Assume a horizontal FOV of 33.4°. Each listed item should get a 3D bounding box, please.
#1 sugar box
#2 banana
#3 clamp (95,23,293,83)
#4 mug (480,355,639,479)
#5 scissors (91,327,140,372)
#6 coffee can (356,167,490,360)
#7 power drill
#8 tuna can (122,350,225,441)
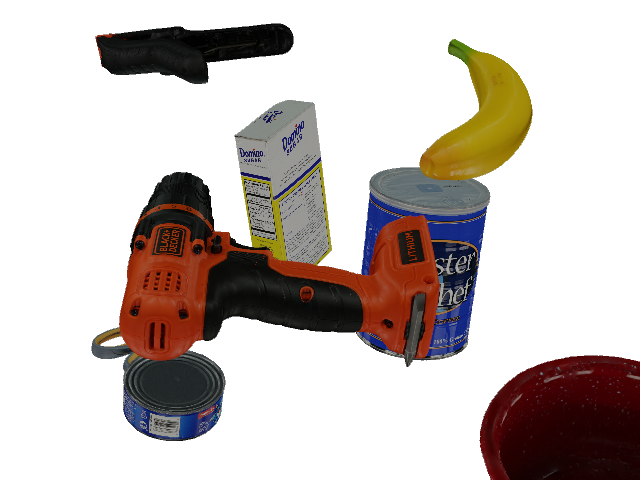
[{"bbox_3d":[-0.036,-0.046,1.090,0.048,0.176,0.093,10,34,30],"label":"sugar box"},{"bbox_3d":[0.113,-0.086,0.747,0.069,0.037,0.197,9,33,7],"label":"banana"},{"bbox_3d":[-0.109,-0.156,0.866,0.172,0.039,0.120,16,25,42],"label":"clamp"},{"bbox_3d":[0.113,0.103,0.382,0.117,0.081,0.093,5,37,8],"label":"mug"},{"bbox_3d":[-0.140,0.104,1.133,0.201,0.016,0.096,-9,31,-26],"label":"scissors"},{"bbox_3d":[0.087,0.018,0.929,0.103,0.140,0.103,4,22,-2],"label":"coffee can"},{"bbox_3d":[-0.026,0.014,0.667,0.187,0.057,0.184,3,31,-3],"label":"power drill"},{"bbox_3d":[-0.125,0.131,0.906,0.086,0.034,0.086,6,31,-4],"label":"tuna can"}]
